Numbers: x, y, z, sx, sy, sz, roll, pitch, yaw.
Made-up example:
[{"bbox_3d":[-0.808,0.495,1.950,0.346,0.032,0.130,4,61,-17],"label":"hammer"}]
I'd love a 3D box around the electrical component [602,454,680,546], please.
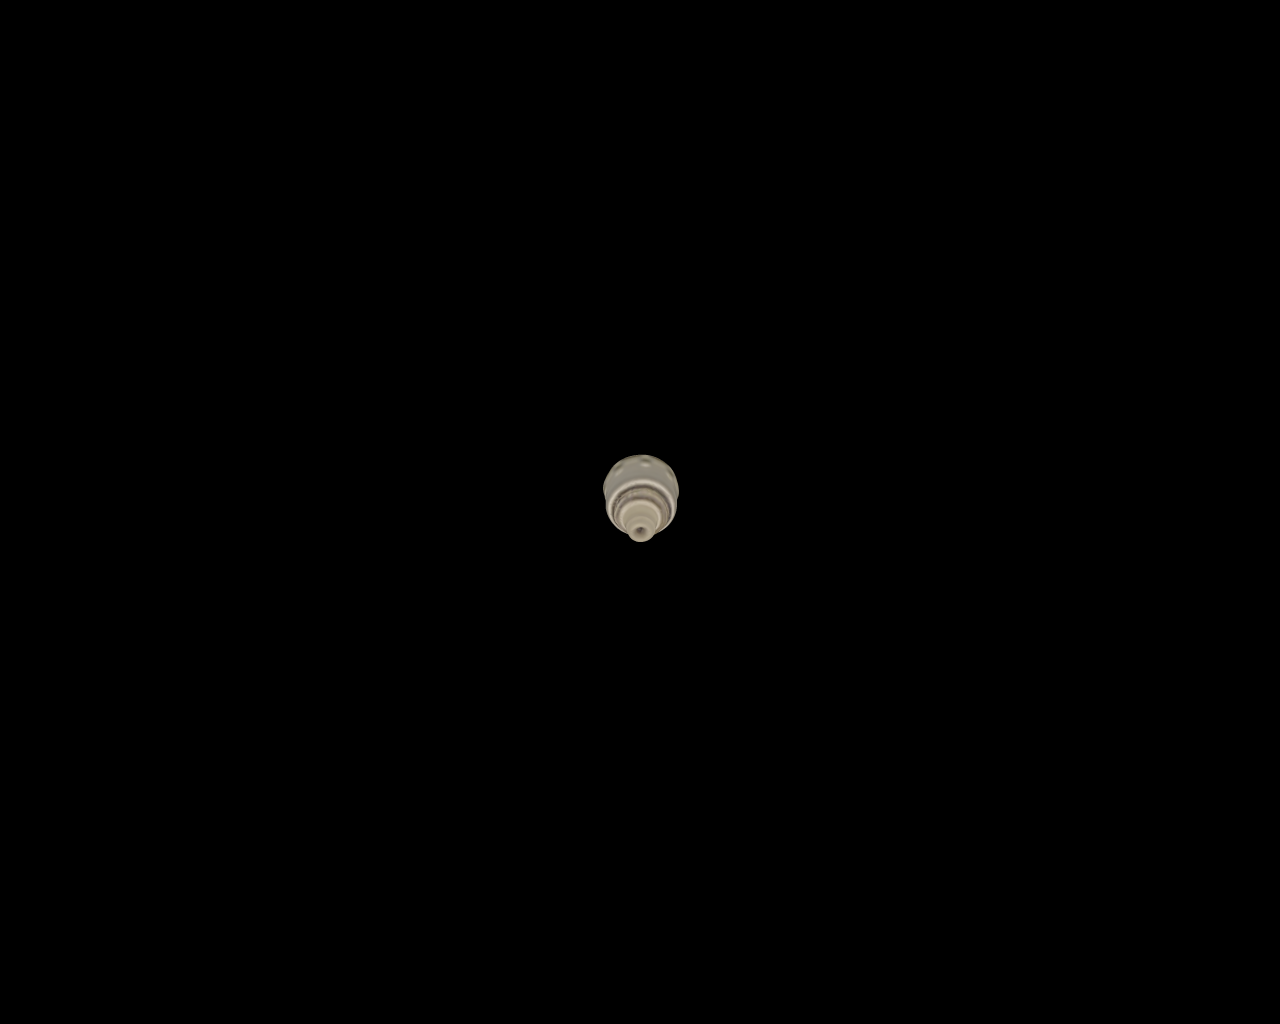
[{"bbox_3d":[0.001,-0.003,0.650,0.048,0.048,0.062,0,30,0],"label":"electrical component"}]
